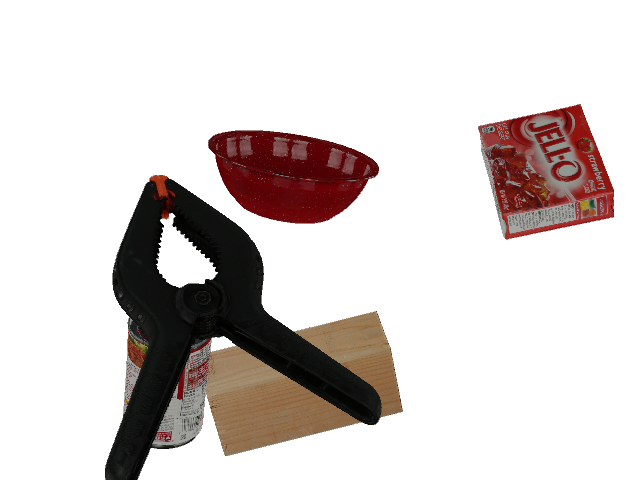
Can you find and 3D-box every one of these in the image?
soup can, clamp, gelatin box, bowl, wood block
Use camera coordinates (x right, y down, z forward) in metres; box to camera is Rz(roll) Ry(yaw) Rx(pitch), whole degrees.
[{"bbox_3d":[-0.126,0.110,0.873,0.068,0.102,0.068,7,28,-4],"label":"soup can"},{"bbox_3d":[-0.062,0.047,0.657,0.164,0.210,0.036,-7,-33,-14],"label":"clamp"},{"bbox_3d":[0.150,-0.048,0.717,0.073,0.089,0.030,-11,-42,7],"label":"gelatin box"},{"bbox_3d":[-0.029,-0.057,1.001,0.162,0.055,0.162,9,19,-3],"label":"bowl"},{"bbox_3d":[-0.021,0.162,1.210,0.206,0.091,0.090,-13,26,-2],"label":"wood block"}]
